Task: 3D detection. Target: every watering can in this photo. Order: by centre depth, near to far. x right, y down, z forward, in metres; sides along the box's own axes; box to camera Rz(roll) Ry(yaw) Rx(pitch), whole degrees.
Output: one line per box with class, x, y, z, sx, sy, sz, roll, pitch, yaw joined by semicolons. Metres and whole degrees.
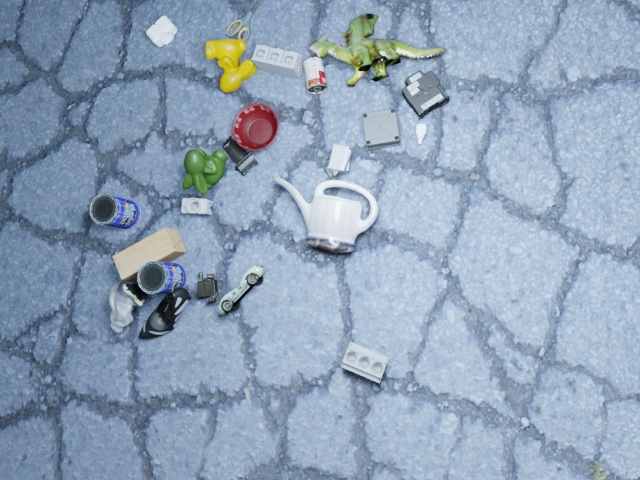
watering can;0.005;-0.081;1.602;0.348;0.103;0.225;10;86;12

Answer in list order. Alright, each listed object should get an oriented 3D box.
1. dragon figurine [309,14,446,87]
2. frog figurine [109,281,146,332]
dragon figurine;0.171;-0.636;1.655;0.410;0.120;0.246;-14;72;1
frog figurine;-0.657;0.218;1.699;0.158;0.121;0.140;-46;44;12
